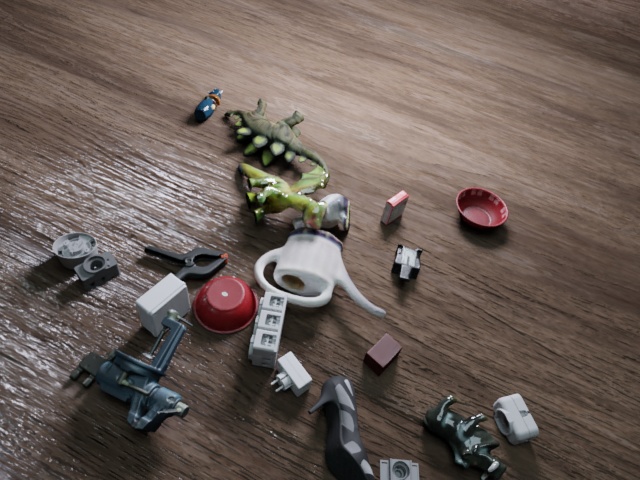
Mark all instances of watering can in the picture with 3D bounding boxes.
[{"bbox_3d":[0.009,0.084,1.319,0.348,0.101,0.230,14,49,4],"label":"watering can"}]

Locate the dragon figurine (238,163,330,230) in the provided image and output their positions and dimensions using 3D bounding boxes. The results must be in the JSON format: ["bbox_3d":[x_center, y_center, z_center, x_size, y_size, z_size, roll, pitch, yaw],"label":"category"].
[{"bbox_3d":[-0.090,-0.154,1.466,0.243,0.119,0.419,-14,39,-11],"label":"dragon figurine"}]

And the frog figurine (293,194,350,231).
[{"bbox_3d":[0.004,-0.073,1.450,0.159,0.121,0.139,4,17,5],"label":"frog figurine"}]
